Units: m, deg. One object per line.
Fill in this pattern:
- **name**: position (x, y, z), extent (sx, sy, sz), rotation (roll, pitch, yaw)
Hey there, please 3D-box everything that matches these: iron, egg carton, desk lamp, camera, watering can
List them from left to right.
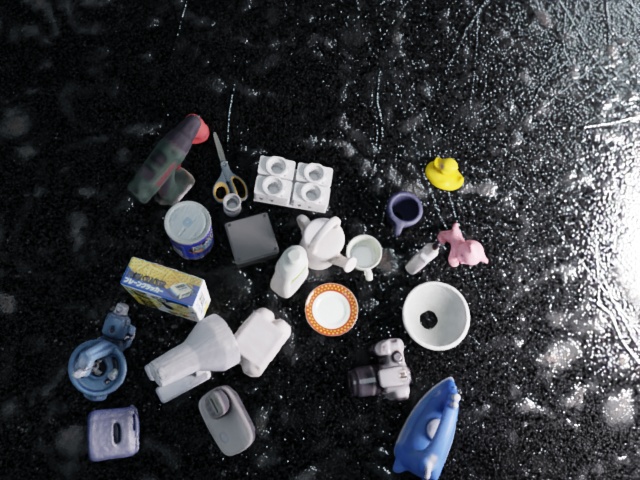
- **desk lamp**: position (-0.276, 0.259, 1.225), extent (0.203, 0.213, 0.118), rotation (-29, 79, -15)
- **egg carton**: position (-0.145, 0.235, 1.326), extent (0.107, 0.069, 0.150), rotation (35, 72, 4)
- **watering can**: position (0.014, 0.003, 1.351), extent (0.173, 0.194, 0.101), rotation (24, 72, 0)
- **camera**: position (0.133, 0.306, 1.326), extent (0.137, 0.100, 0.143), rotation (-6, 74, -9)
- **iron**: position (0.265, 0.422, 1.288), extent (0.118, 0.141, 0.258), rotation (27, 72, 1)

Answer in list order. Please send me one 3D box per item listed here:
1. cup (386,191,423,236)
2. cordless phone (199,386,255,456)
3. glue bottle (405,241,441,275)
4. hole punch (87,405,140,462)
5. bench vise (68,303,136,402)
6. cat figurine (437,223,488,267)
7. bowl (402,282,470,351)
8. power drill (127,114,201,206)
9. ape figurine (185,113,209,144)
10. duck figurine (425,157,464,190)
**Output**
- **cup**: position (0.200, -0.054, 1.446), extent (0.091, 0.095, 0.118), rotation (18, 72, -2)
- **cordless phone**: position (-0.198, 0.381, 1.214), extent (0.094, 0.185, 0.147), rotation (-31, 80, -15)
- **glue bottle**: position (0.260, 0.034, 1.387), extent (0.037, 0.173, 0.078), rotation (45, 73, 7)
- **hole punch**: position (-0.438, 0.410, 1.221), extent (0.101, 0.091, 0.108), rotation (-5, 74, -9)
- **bench vise**: position (-0.469, 0.230, 1.204), extent (0.121, 0.219, 0.207), rotation (0, 73, -7)
- **cat figurine**: position (0.361, 0.015, 1.435), extent (0.067, 0.117, 0.128), rotation (-23, 78, -13)
- **bowl**: position (0.273, 0.189, 1.394), extent (0.167, 0.074, 0.167), rotation (2, 73, -7)
- **power drill**: position (-0.353, -0.169, 1.346), extent (0.075, 0.208, 0.230), rotation (35, 72, 4)
- **ape figurine**: position (-0.320, -0.287, 1.447), extent (0.076, 0.092, 0.078), rotation (25, 72, 0)
- **duck figurine**: position (0.336, -0.182, 1.508), extent (0.104, 0.086, 0.077), rotation (32, 72, 3)
